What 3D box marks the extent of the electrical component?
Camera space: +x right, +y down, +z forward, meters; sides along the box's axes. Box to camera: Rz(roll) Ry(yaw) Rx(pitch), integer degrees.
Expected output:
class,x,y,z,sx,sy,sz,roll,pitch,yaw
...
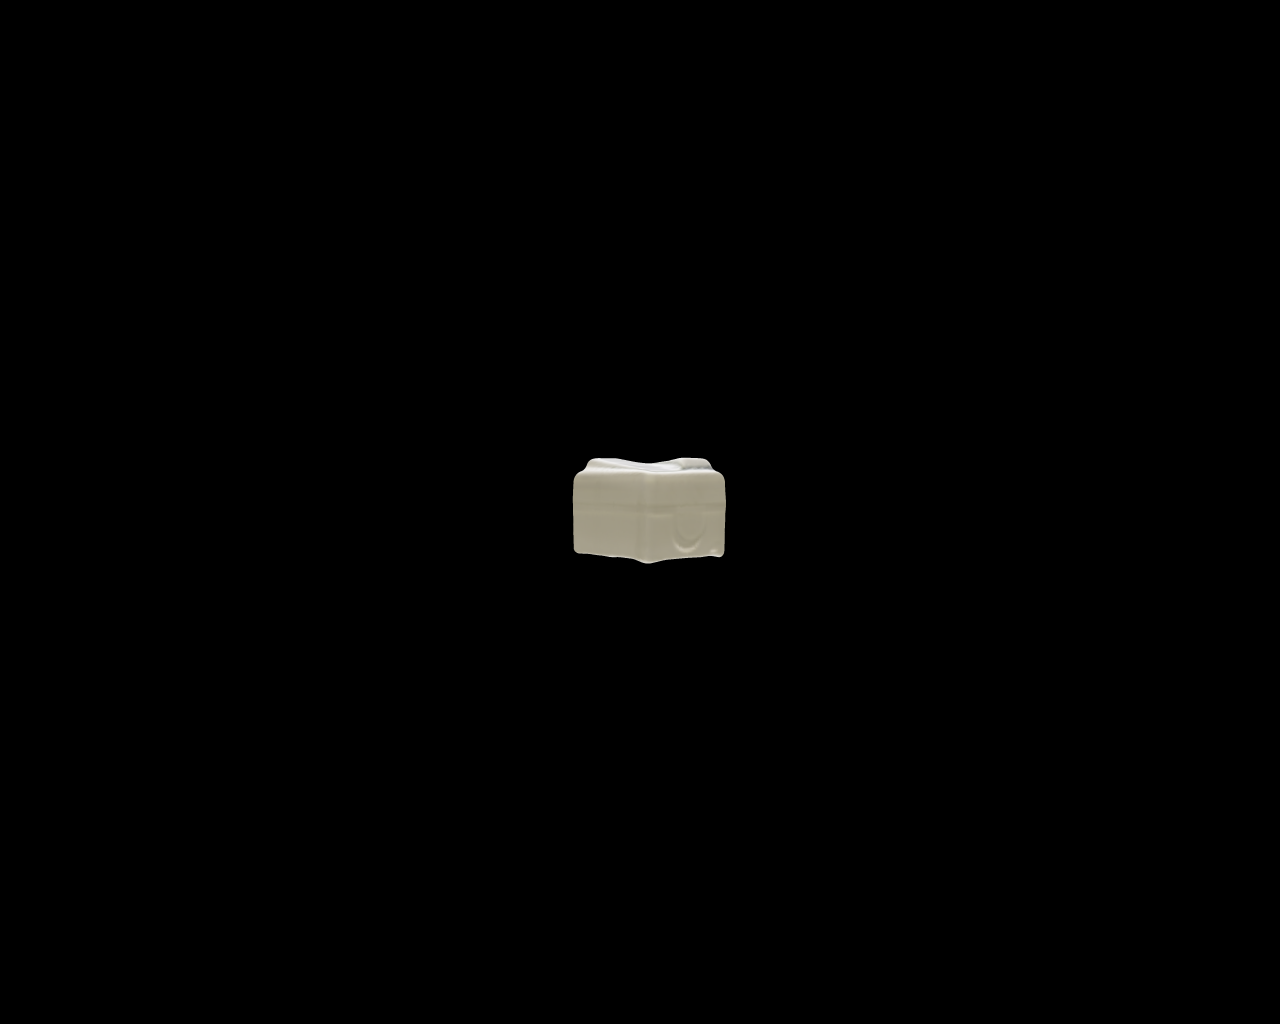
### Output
class,x,y,z,sx,sy,sz,roll,pitch,yaw
electrical component,0.001,-0.003,0.650,0.062,0.061,0.096,-2,3,-36
